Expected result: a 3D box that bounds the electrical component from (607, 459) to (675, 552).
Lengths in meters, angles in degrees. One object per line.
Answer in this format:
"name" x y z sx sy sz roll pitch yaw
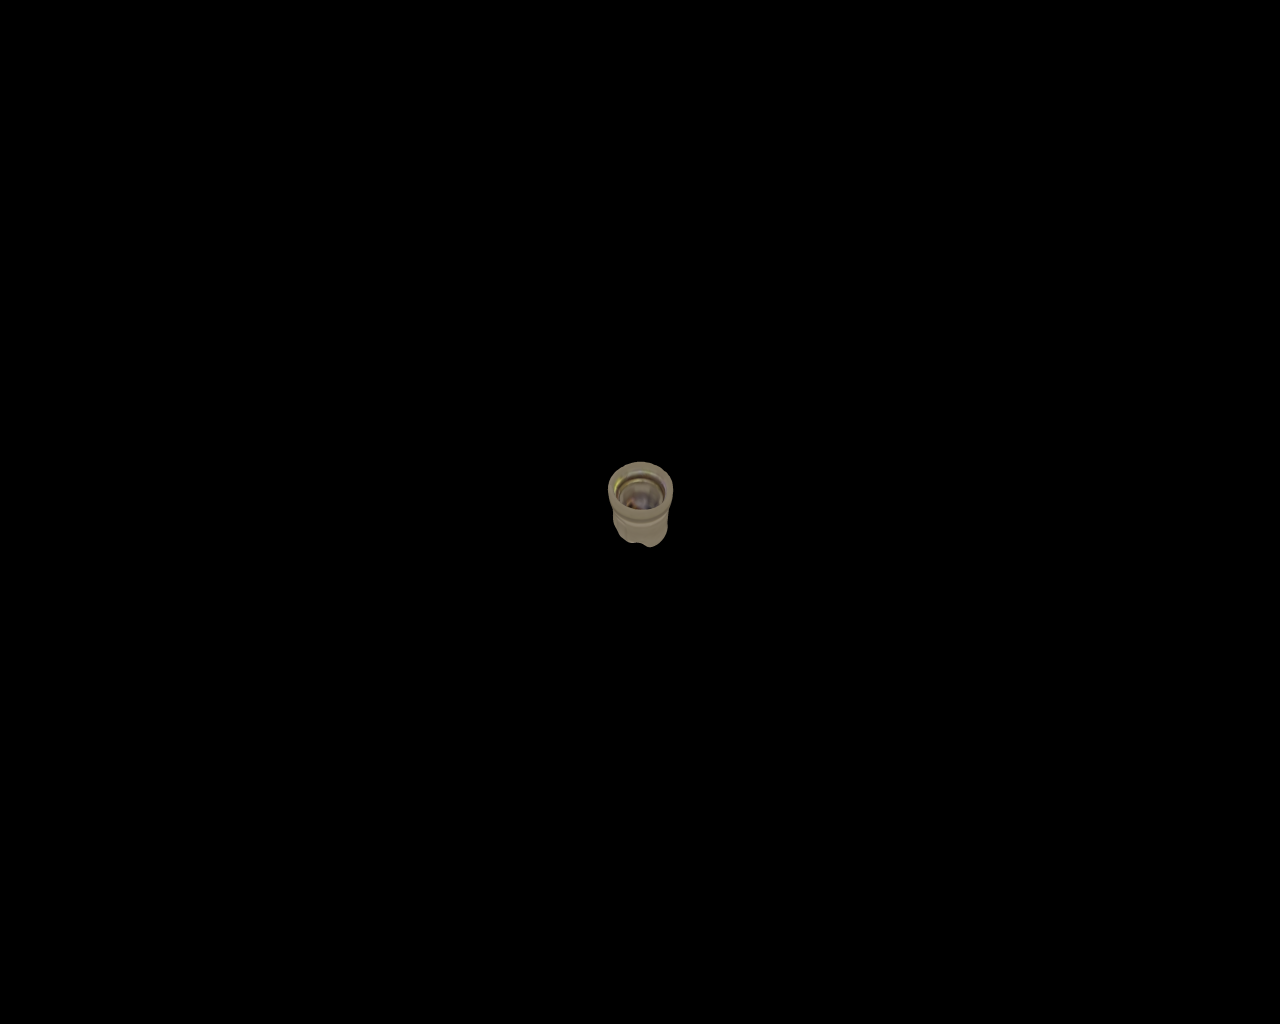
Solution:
"electrical component" 0.001 -0.003 0.650 0.040 0.040 0.046 0 -36 0
